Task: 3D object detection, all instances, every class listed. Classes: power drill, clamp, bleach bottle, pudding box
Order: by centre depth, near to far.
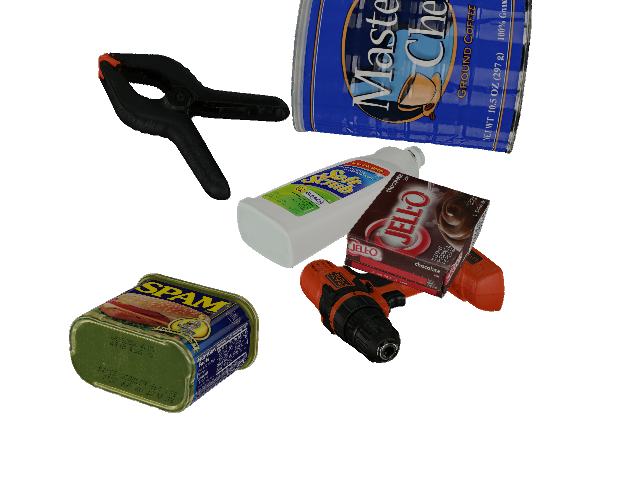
[{"bbox_3d":[0.083,-0.007,0.907,0.090,0.039,0.113,19,37,17],"label":"pudding box"},{"bbox_3d":[-0.114,-0.120,0.942,0.120,0.171,0.039,-46,-9,-37],"label":"clamp"},{"bbox_3d":[0.091,0.057,1.098,0.187,0.057,0.185,-11,27,-20],"label":"power drill"},{"bbox_3d":[0.025,-0.057,1.296,0.250,0.068,0.103,-30,44,-32],"label":"bleach bottle"}]

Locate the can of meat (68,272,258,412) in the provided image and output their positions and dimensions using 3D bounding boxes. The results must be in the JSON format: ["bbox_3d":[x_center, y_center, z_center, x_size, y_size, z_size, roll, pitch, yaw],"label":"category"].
[{"bbox_3d":[-0.106,0.068,0.723,0.102,0.057,0.083,13,22,23],"label":"can of meat"}]

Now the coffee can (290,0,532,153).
[{"bbox_3d":[0.058,-0.114,0.687,0.140,0.103,0.103,7,1,5],"label":"coffee can"}]
